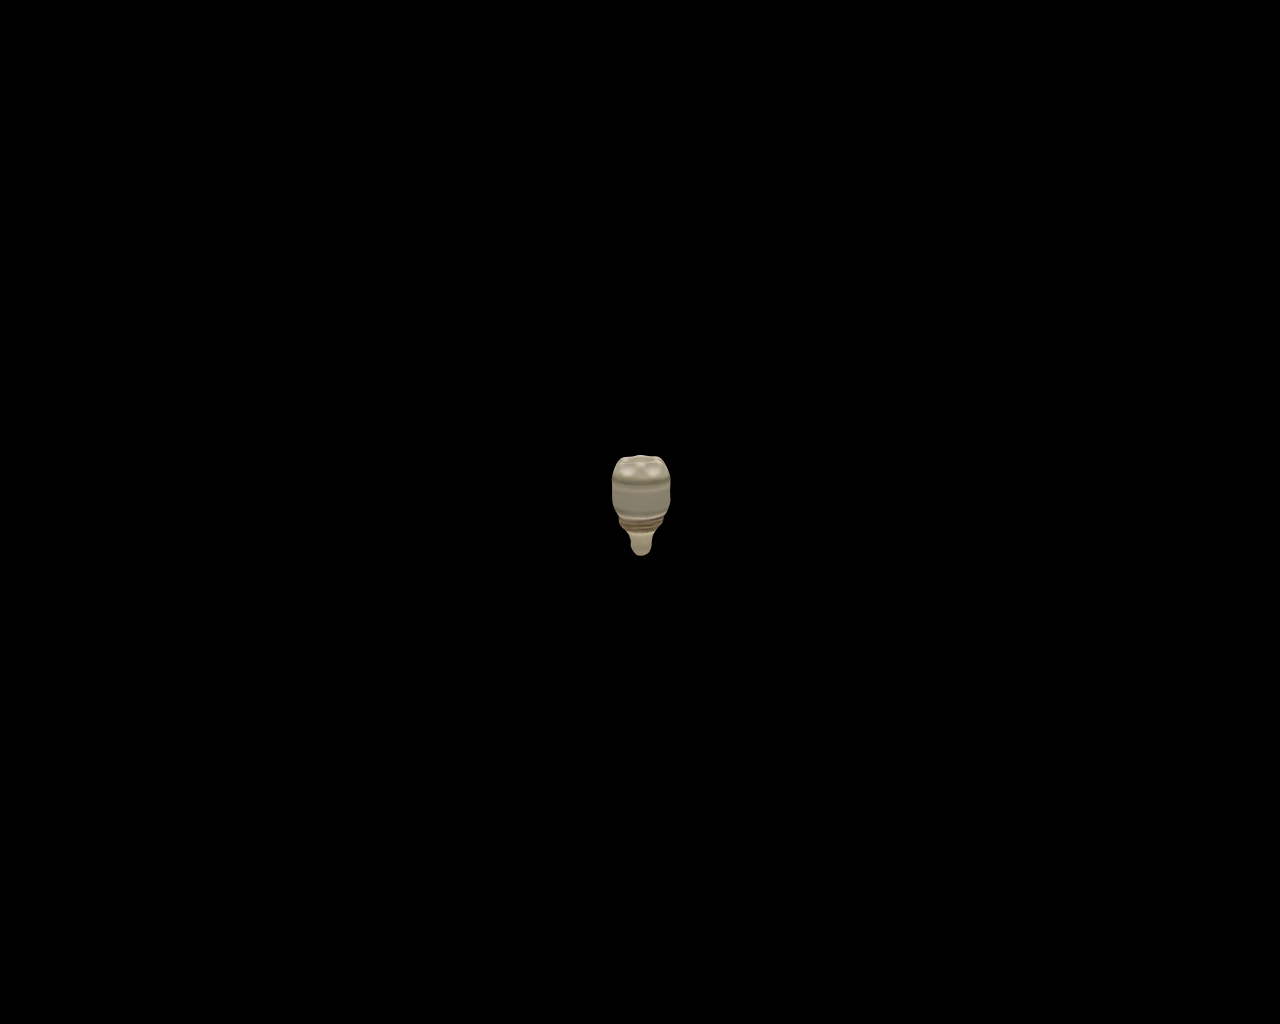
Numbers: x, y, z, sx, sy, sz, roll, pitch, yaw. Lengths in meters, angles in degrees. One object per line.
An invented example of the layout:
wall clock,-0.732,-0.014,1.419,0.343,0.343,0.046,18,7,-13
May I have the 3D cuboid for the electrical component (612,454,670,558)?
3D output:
electrical component,0.001,-0.003,0.650,0.035,0.061,0.035,0,15,0
